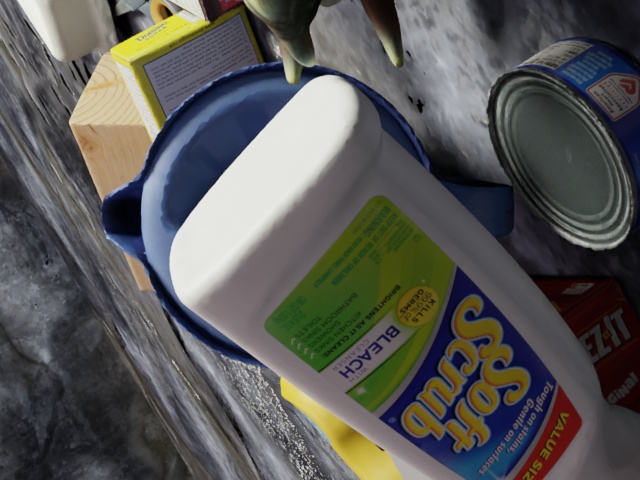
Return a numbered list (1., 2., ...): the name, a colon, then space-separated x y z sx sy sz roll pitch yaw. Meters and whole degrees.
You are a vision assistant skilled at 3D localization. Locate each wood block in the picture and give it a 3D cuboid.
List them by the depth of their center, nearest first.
1. wood block: -0.129 -0.052 0.915 0.091 0.090 0.206 3 139 14

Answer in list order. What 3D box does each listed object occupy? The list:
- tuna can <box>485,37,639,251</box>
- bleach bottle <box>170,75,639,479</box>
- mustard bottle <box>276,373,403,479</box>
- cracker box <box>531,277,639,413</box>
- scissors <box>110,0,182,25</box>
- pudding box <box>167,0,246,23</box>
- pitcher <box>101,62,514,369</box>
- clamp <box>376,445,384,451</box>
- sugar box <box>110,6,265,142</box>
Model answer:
1. tuna can: 0.110 -0.040 0.446 0.086 0.033 0.086 49 160 24
2. bleach bottle: 0.064 0.050 0.436 0.250 0.103 0.068 38 -168 -25
3. mustard bottle: 0.023 0.149 0.897 0.191 0.058 0.096 48 -176 -1
4. cracker box: 0.138 0.128 0.591 0.213 0.072 0.164 61 161 -9
5. scissors: -0.146 -0.190 0.901 0.096 0.016 0.202 58 163 0
6. pudding box: -0.099 -0.204 0.718 0.114 0.039 0.090 39 156 49
7. pitcher: -0.005 -0.021 0.571 0.149 0.145 0.243 43 -175 -5
8. clamp: 0.064 0.109 0.765 0.120 0.039 0.171 7 140 36
9. sugar box: -0.071 -0.076 0.767 0.048 0.093 0.176 36 152 51
